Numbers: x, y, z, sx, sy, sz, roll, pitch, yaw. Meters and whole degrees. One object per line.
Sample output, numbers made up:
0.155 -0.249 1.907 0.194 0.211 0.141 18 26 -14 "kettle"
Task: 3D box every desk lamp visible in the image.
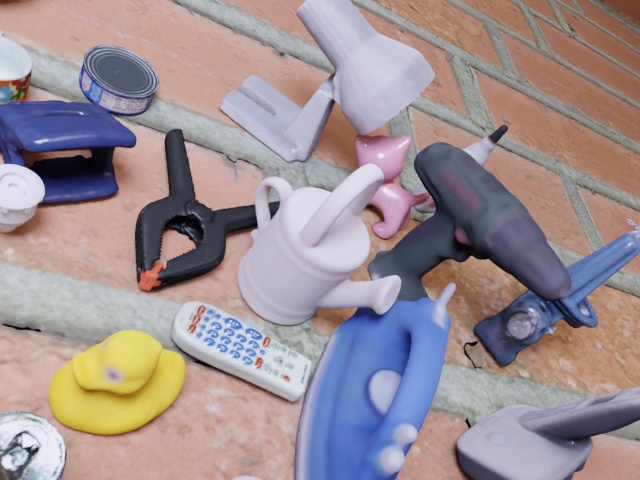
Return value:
0.009 -0.198 0.729 0.203 0.213 0.118 36 42 -6 "desk lamp"

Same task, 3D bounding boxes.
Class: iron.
0.063 0.150 0.524 0.119 0.141 0.258 34 42 -7 "iron"

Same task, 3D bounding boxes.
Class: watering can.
0.006 0.001 0.570 0.173 0.193 0.101 34 42 -8 "watering can"

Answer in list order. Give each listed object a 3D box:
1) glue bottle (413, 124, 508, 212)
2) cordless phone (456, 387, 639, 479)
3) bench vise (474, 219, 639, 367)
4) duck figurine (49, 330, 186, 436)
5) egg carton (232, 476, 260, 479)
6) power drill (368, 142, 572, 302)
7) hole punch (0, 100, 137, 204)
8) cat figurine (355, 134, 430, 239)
0.207 -0.104 0.827 0.078 0.173 0.037 -9 61 -41 "glue bottle"
0.244 0.198 0.585 0.148 0.184 0.094 -14 64 -43 "cordless phone"
0.316 0.072 0.720 0.121 0.219 0.208 42 41 1 "bench vise"
-0.150 0.102 0.449 0.105 0.086 0.077 -2 56 -37 "duck figurine"
-0.028 0.254 0.421 0.150 0.069 0.107 37 41 -4 "egg carton"
0.153 0.013 0.659 0.076 0.208 0.229 -2 56 -38 "power drill"
-0.246 -0.099 0.546 0.109 0.091 0.101 -13 64 -43 "hole punch"
0.090 -0.084 0.763 0.128 0.117 0.067 46 42 6 "cat figurine"
